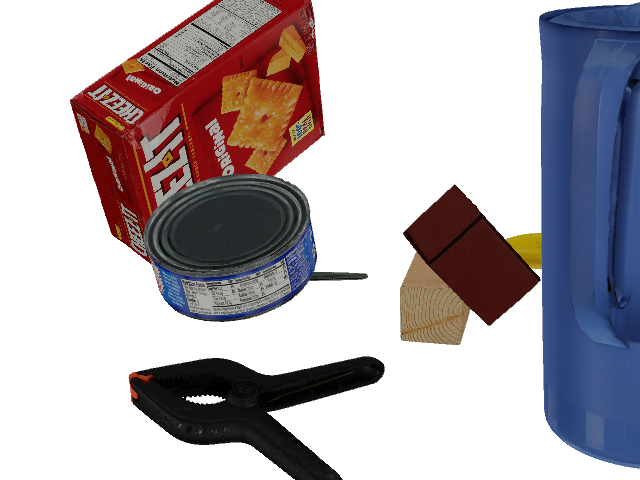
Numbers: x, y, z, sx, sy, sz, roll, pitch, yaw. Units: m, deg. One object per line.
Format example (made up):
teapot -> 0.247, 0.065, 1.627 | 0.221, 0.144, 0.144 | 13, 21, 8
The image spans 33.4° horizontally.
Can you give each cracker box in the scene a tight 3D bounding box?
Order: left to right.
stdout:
cracker box -> -0.092, -0.102, 0.905 | 0.072, 0.164, 0.213 | 33, 60, 28

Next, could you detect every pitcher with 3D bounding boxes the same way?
pitcher -> 0.174, -0.003, 0.568 | 0.149, 0.243, 0.145 | -5, 17, -11

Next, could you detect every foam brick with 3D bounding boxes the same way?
foam brick -> 0.107, 0.011, 0.751 | 0.078, 0.051, 0.053 | 43, 8, -31

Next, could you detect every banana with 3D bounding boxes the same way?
banana -> 0.253, 0.026, 1.045 | 0.198, 0.037, 0.069 | 10, 47, 26

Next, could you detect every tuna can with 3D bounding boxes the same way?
tuna can -> -0.045, 0.003, 0.548 | 0.086, 0.034, 0.086 | -7, 36, 5

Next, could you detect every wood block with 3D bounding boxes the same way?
wood block -> 0.183, 0.072, 1.622 | 0.091, 0.090, 0.206 | 3, 22, 14

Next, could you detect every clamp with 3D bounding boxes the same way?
clamp -> -0.053, 0.132, 0.880 | 0.210, 0.036, 0.164 | 11, 31, 18

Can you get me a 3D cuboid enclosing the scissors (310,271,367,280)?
scissors -> -0.054, 0.045, 1.136 | 0.202, 0.016, 0.096 | 5, 21, 6
